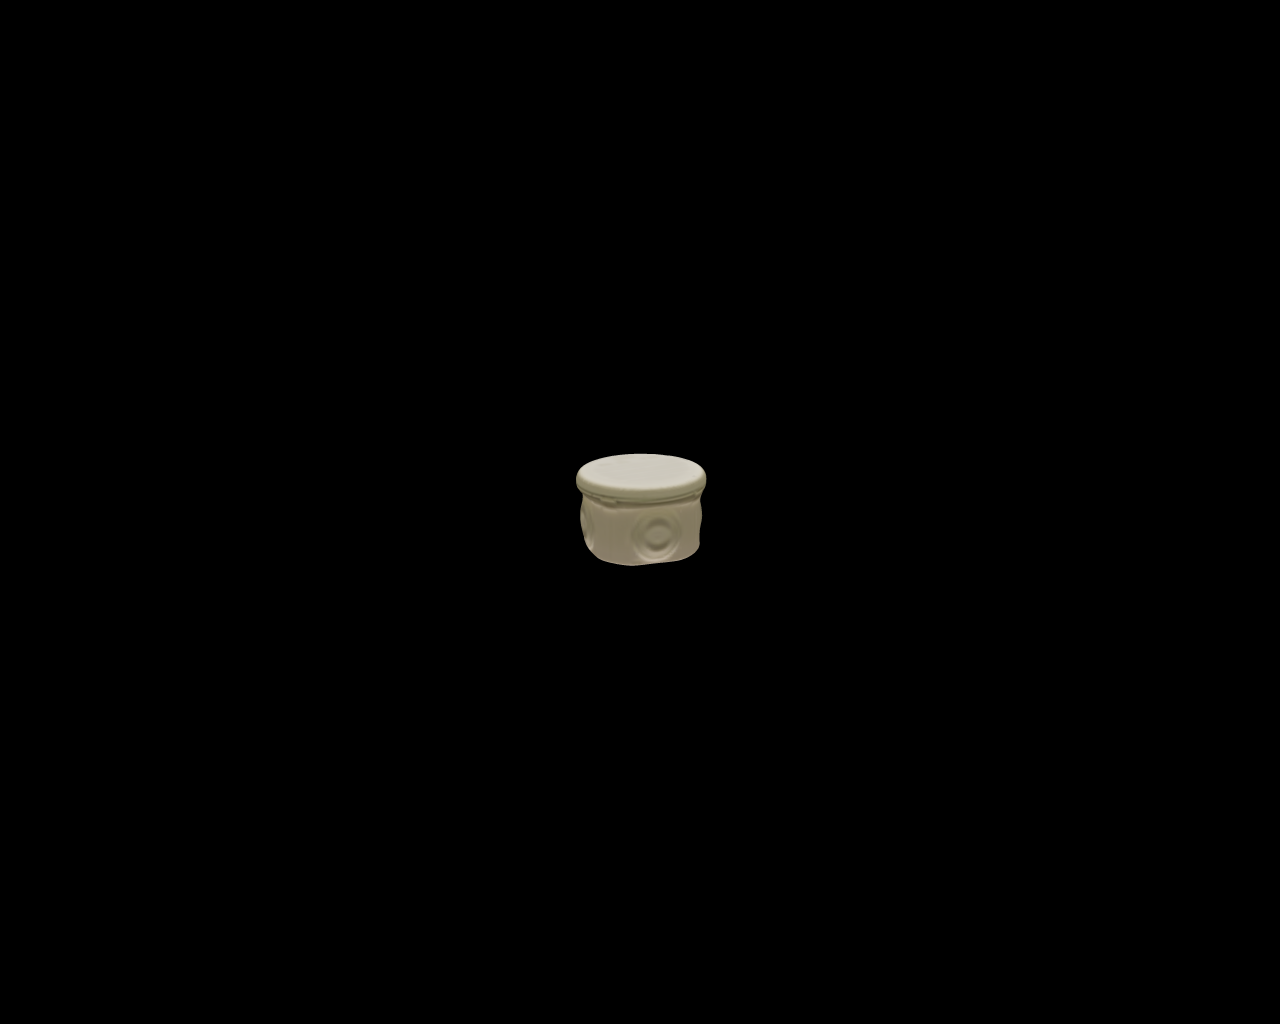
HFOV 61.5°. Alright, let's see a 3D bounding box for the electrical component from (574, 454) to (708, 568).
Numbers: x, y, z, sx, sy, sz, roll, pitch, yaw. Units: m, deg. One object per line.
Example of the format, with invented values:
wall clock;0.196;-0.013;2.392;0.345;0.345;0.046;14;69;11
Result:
electrical component;0.001;-0.003;0.650;0.080;0.051;0.080;0;18;0
